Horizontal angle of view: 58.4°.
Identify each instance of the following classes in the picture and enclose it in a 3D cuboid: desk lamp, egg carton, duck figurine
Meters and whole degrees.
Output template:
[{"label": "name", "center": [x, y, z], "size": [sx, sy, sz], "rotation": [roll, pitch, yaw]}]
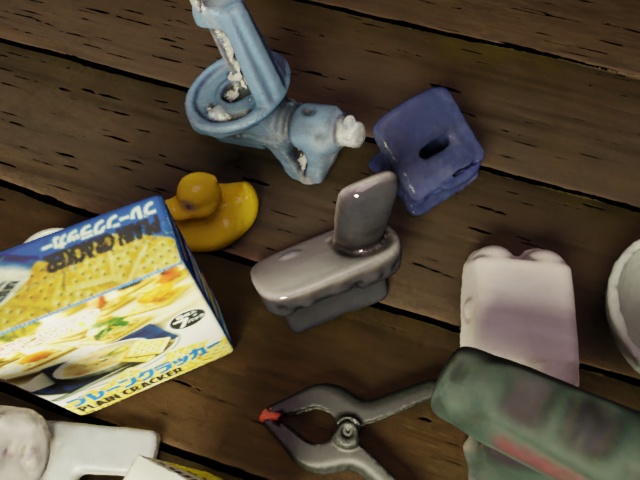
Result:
[{"label": "desk lamp", "center": [-0.254, 0.165, 0.431], "size": [0.203, 0.214, 0.118], "rotation": [3, 63, 3]}, {"label": "egg carton", "center": [0.188, 0.076, 0.548], "size": [0.107, 0.069, 0.150], "rotation": [4, 63, 4]}, {"label": "duck figurine", "center": [-0.118, -0.040, 0.605], "size": [0.104, 0.086, 0.077], "rotation": [-25, 65, -11]}]

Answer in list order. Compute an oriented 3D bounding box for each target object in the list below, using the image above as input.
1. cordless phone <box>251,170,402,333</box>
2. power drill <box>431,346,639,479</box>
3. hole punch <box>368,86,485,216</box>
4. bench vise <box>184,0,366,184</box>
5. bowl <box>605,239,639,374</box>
[{"label": "cordless phone", "center": [0.005, 0.002, 0.525], "size": [0.148, 0.185, 0.094], "rotation": [-25, 65, -11]}, {"label": "power drill", "center": [0.187, 0.165, 0.424], "size": [0.229, 0.208, 0.076], "rotation": [26, 66, 14]}, {"label": "hole punch", "center": [0.120, -0.098, 0.626], "size": [0.109, 0.091, 0.101], "rotation": [-33, 67, -14]}, {"label": "bench vise", "center": [-0.052, -0.165, 0.592], "size": [0.207, 0.220, 0.121], "rotation": [5, 63, 4]}, {"label": "bowl", "center": [0.343, 0.078, 0.540], "size": [0.167, 0.075, 0.167], "rotation": [0, 63, 1]}]
